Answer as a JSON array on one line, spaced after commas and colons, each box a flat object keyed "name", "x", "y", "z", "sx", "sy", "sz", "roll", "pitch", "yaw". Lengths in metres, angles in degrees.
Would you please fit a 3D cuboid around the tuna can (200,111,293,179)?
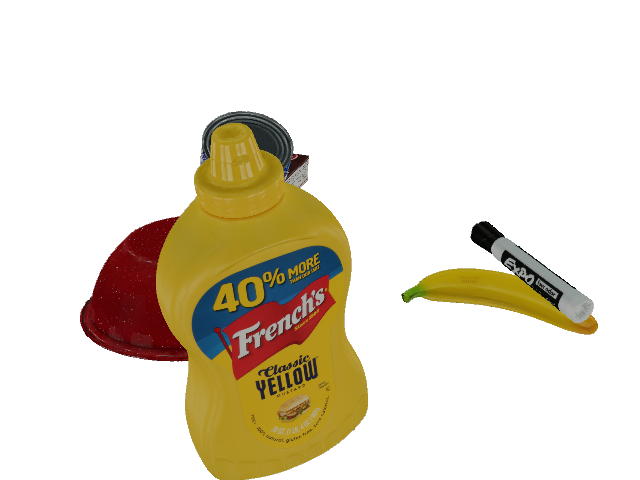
[{"name": "tuna can", "x": -0.070, "y": -0.079, "z": 1.003, "sx": 0.086, "sy": 0.086, "sz": 0.034, "roll": 0, "pitch": -37, "yaw": -12}]

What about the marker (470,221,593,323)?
[{"name": "marker", "x": 0.147, "y": 0.019, "z": 0.758, "sx": 0.020, "sy": 0.020, "sz": 0.121, "roll": 0, "pitch": 28, "yaw": -33}]

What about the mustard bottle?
[{"name": "mustard bottle", "x": -0.030, "y": 0.029, "z": 0.525, "sx": 0.096, "sy": 0.191, "sz": 0.058, "roll": -19, "pitch": 38, "yaw": -16}]

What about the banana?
[{"name": "banana", "x": 0.187, "y": 0.061, "z": 1.105, "sx": 0.198, "sy": 0.037, "sz": 0.069, "roll": 8, "pitch": 40, "yaw": 12}]

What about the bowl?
[{"name": "bowl", "x": -0.089, "y": 0.023, "z": 0.746, "sx": 0.162, "sy": 0.055, "sz": 0.162, "roll": -2, "pitch": 22, "yaw": 0}]

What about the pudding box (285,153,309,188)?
[{"name": "pudding box", "x": -0.071, "y": -0.077, "z": 1.275, "sx": 0.090, "sy": 0.039, "sz": 0.113, "roll": 8, "pitch": 24, "yaw": 13}]
